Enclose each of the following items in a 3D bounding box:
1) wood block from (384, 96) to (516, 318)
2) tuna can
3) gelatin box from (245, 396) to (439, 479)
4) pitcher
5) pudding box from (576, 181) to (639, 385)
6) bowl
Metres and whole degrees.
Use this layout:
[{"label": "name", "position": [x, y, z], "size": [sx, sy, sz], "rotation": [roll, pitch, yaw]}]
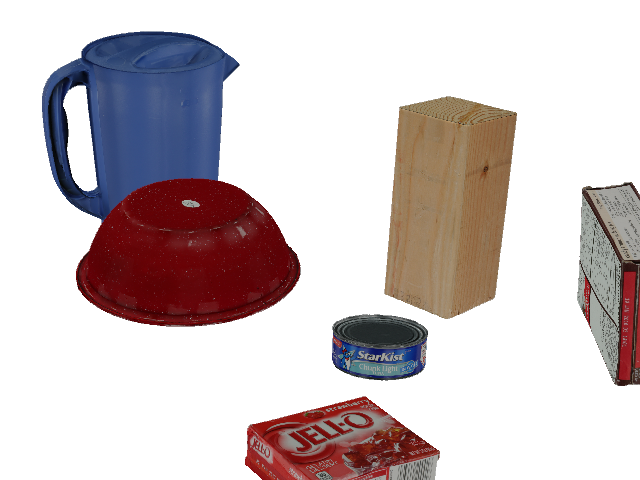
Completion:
[{"label": "wood block", "position": [0.135, -0.036, 1.116], "size": [0.090, 0.206, 0.090], "rotation": [21, 27, 39]}, {"label": "tuna can", "position": [0.053, 0.095, 0.959], "size": [0.086, 0.034, 0.086], "rotation": [2, 14, -1]}, {"label": "gelatin box", "position": [0.012, 0.125, 0.619], "size": [0.089, 0.030, 0.073], "rotation": [-7, 23, -34]}, {"label": "pitcher", "position": [-0.168, -0.072, 1.033], "size": [0.149, 0.243, 0.144], "rotation": [10, 27, 14]}, {"label": "pudding box", "position": [0.195, 0.026, 0.685], "size": [0.039, 0.090, 0.113], "rotation": [-4, 27, 0]}, {"label": "bowl", "position": [-0.094, -0.002, 0.761], "size": [0.162, 0.055, 0.162], "rotation": [1, 26, -1]}]
